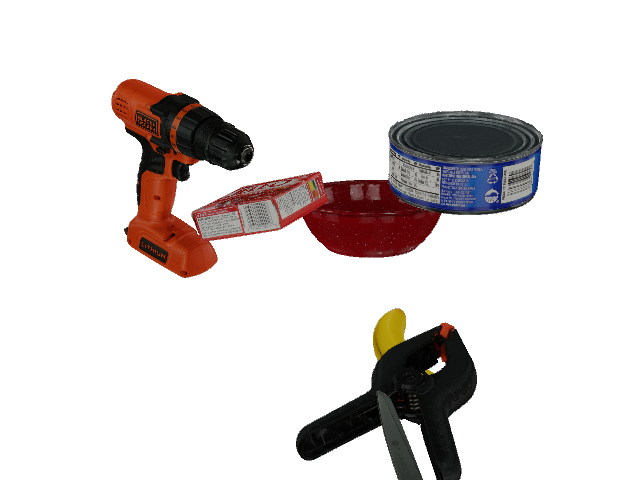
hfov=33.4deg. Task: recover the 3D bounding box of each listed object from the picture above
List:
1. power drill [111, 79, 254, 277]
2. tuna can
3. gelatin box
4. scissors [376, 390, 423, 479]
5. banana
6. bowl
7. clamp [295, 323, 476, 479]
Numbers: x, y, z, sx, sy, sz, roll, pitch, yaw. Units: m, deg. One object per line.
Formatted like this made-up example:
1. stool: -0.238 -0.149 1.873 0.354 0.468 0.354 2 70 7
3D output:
1. power drill: -0.142 -0.059 1.102 0.185 0.188 0.057 29 38 33
2. tuna can: 0.081 -0.045 0.603 0.086 0.034 0.086 -1 24 0
3. gelatin box: -0.050 -0.028 0.884 0.089 0.030 0.073 -8 15 36
4. scissors: 0.074 0.154 0.597 0.096 0.016 0.201 7 32 2
5. banana: 0.096 0.132 1.235 0.069 0.037 0.198 7 22 -21
6. bowl: 0.051 -0.020 1.079 0.162 0.055 0.162 -1 14 0
7. clamp: 0.075 0.120 0.782 0.120 0.039 0.171 19 40 29
